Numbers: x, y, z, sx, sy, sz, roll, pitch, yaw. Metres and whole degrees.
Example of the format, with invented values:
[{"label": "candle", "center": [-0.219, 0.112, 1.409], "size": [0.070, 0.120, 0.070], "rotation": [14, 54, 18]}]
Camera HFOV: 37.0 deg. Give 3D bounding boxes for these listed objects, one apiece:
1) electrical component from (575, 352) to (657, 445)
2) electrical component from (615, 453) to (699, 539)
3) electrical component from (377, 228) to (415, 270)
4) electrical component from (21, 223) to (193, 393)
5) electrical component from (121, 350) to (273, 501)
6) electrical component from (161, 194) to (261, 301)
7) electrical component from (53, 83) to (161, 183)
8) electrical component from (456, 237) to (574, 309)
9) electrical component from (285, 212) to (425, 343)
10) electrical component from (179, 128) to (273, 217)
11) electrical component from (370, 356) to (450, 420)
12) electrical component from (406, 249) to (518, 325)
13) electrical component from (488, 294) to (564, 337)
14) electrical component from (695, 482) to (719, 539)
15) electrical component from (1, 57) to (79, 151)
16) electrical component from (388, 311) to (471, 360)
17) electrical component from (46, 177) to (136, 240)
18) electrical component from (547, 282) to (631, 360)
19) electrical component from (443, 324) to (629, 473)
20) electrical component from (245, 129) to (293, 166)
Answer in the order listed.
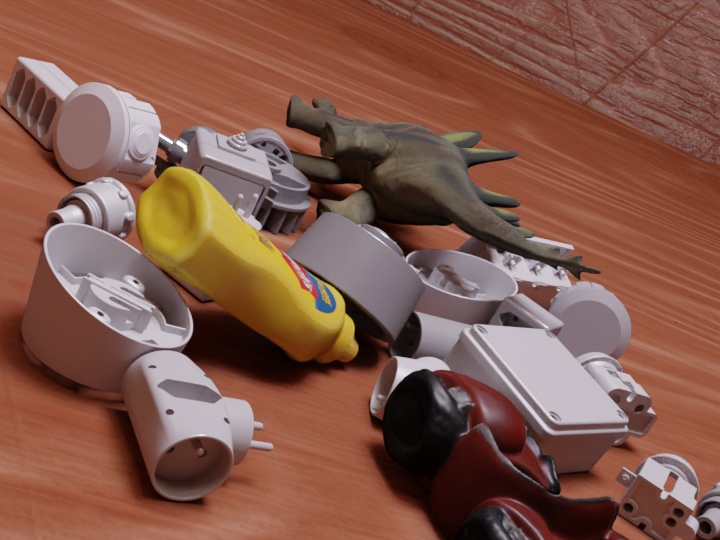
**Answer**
[{"label": "electrical component", "center": [0.203, 0.106, 0.902], "size": [0.078, 0.058, 0.057], "rotation": [17, 24, -27]}, {"label": "electrical component", "center": [0.223, 0.166, 0.796], "size": [0.066, 0.048, 0.055], "rotation": [33, 27, 16]}, {"label": "electrical component", "center": [0.005, -0.004, 0.916], "size": [0.078, 0.058, 0.057], "rotation": [10, 24, -18]}, {"label": "electrical component", "center": [-0.147, 0.024, 0.631], "size": [0.099, 0.064, 0.099], "rotation": [24, 19, -9]}, {"label": "electrical component", "center": [-0.085, 0.086, 0.587], "size": [0.079, 0.043, 0.077], "rotation": [15, 23, -32]}, {"label": "electrical component", "center": [-0.098, -0.023, 0.799], "size": [0.047, 0.076, 0.066], "rotation": [36, 21, 23]}, {"label": "electrical component", "center": [-0.205, -0.108, 0.871], "size": [0.080, 0.080, 0.051], "rotation": [38, 17, 28]}, {"label": "electrical component", "center": [0.158, 0.003, 1.093], "size": [0.121, 0.079, 0.063], "rotation": [9, 48, -42]}, {"label": "electrical component", "center": [0.000, 0.000, 0.824], "size": [0.108, 0.060, 0.108], "rotation": [35, -11, 8]}, {"label": "electrical component", "center": [-0.112, -0.063, 0.853], "size": [0.062, 0.096, 0.061], "rotation": [19, 25, -23]}, {"label": "electrical component", "center": [0.050, 0.087, 0.764], "size": [0.077, 0.043, 0.079], "rotation": [24, 19, -12]}, {"label": "electrical component", "center": [0.080, 0.019, 0.947], "size": [0.099, 0.064, 0.099], "rotation": [25, 19, -9]}, {"label": "electrical component", "center": [0.141, 0.059, 0.924], "size": [0.047, 0.065, 0.077], "rotation": [37, 21, 22]}, {"label": "electrical component", "center": [0.275, 0.187, 0.813], "size": [0.062, 0.048, 0.048], "rotation": [-6, 38, -47]}, {"label": "electrical component", "center": [-0.254, -0.140, 0.935], "size": [0.083, 0.047, 0.076], "rotation": [40, 22, 31]}, {"label": "electrical component", "center": [0.068, 0.061, 0.856], "size": [0.081, 0.043, 0.043], "rotation": [15, 23, -32]}, {"label": "electrical component", "center": [-0.194, -0.038, 0.761], "size": [0.048, 0.048, 0.062], "rotation": [34, 27, 18]}, {"label": "electrical component", "center": [0.215, 0.052, 1.024], "size": [0.080, 0.080, 0.051], "rotation": [28, 14, 1]}, {"label": "electrical component", "center": [0.129, 0.097, 0.811], "size": [0.109, 0.056, 0.108], "rotation": [7, 35, -46]}, {"label": "electrical component", "center": [-0.096, -0.110, 1.060], "size": [0.055, 0.055, 0.047], "rotation": [22, 16, -16]}]
